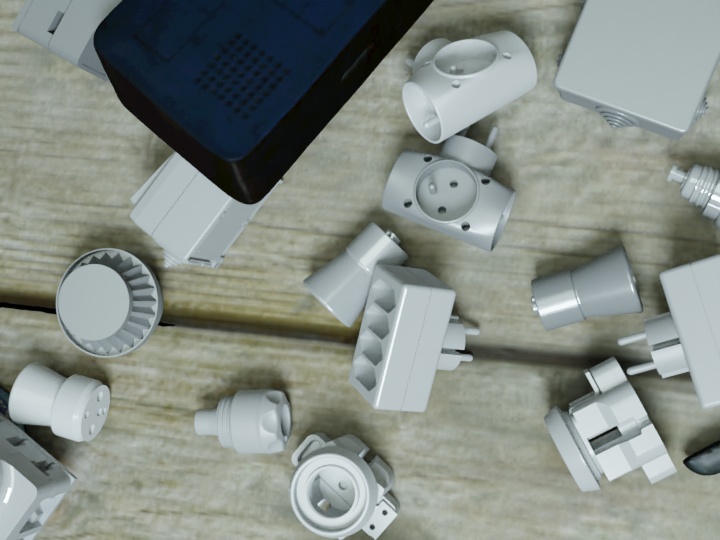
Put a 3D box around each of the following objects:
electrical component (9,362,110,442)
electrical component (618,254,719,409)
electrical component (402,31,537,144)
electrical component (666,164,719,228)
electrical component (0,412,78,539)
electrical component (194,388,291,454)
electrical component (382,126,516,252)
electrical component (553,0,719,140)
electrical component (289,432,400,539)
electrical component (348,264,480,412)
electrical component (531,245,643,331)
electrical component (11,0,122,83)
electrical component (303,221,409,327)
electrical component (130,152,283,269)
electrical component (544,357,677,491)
[{"bbox_3d":[-0.209,0.092,0.751,0.055,0.045,0.045,14,90,12],"label":"electrical component"},{"bbox_3d":[0.194,0.042,0.643,0.076,0.047,0.083,-19,80,20],"label":"electrical component"},{"bbox_3d":[0.061,-0.127,0.701,0.077,0.044,0.079,-31,45,-17],"label":"electrical component"},{"bbox_3d":[0.230,-0.045,0.669,0.078,0.040,0.040,25,93,12],"label":"electrical component"},{"bbox_3d":[-0.302,0.128,0.724,0.186,0.060,0.105,37,95,11],"label":"electrical component"},{"bbox_3d":[-0.080,0.102,0.724,0.062,0.043,0.043,-3,87,13],"label":"electrical component"},{"bbox_3d":[0.065,-0.062,0.702,0.077,0.044,0.079,23,83,12],"label":"electrical component"},{"bbox_3d":[0.179,-0.137,0.679,0.100,0.048,0.099,23,92,12],"label":"electrical component"},{"bbox_3d":[-0.013,0.142,0.701,0.078,0.057,0.058,41,96,11],"label":"electrical component"},{"bbox_3d":[0.043,0.045,0.697,0.076,0.047,0.083,7,104,-25],"label":"electrical component"},{"bbox_3d":[0.142,0.014,0.684,0.065,0.044,0.044,-17,84,15],"label":"electrical component"},{"bbox_3d":[-0.139,-0.216,0.720,0.060,0.105,0.186,30,94,11],"label":"electrical component"},{"bbox_3d":[0.000,0.000,0.715,0.065,0.044,0.044,-45,80,1],"label":"electrical component"},{"bbox_3d":[-0.110,-0.046,0.728,0.061,0.062,0.096,39,95,11],"label":"electrical component"},{"bbox_3d":[0.151,0.102,0.669,0.057,0.058,0.078,-28,86,7],"label":"electrical component"}]
